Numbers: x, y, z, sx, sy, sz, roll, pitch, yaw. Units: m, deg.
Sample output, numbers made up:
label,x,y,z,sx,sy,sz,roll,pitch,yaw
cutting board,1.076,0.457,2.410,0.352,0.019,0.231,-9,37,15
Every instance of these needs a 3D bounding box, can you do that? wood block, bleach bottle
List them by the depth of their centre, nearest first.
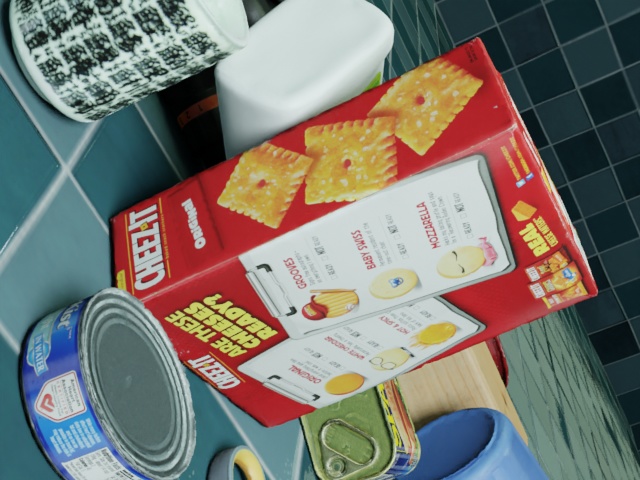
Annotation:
label,x,y,z,sx,sy,sz,roll,pitch,yaw
bleach bottle,-0.007,-0.025,0.657,0.068,0.102,0.251,32,-31,24
wood block,0.098,0.111,0.920,0.206,0.090,0.090,65,15,-7

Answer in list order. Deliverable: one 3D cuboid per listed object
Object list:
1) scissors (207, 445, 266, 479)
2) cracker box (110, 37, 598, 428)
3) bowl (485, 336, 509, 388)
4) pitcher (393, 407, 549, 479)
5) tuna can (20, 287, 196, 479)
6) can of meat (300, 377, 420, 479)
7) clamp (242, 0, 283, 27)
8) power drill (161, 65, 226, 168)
label,x,y,z,sx,sy,sz,roll,pitch,yaw
scissors,-0.052,0.146,0.504,0.201,0.016,0.096,24,44,-68
cracker box,0.022,0.007,0.573,0.164,0.214,0.072,49,22,-49
bowl,0.116,0.082,1.023,0.162,0.055,0.162,62,-9,18
pitcher,0.147,0.261,0.830,0.243,0.145,0.149,59,5,-16
tuna can,-0.089,0.066,0.457,0.086,0.034,0.086,58,18,-32
can of meat,0.026,0.117,0.731,0.083,0.057,0.102,35,36,-67
clamp,-0.051,-0.171,0.720,0.210,0.036,0.164,54,20,-23
power drill,-0.053,-0.101,0.767,0.184,0.057,0.187,68,15,4
